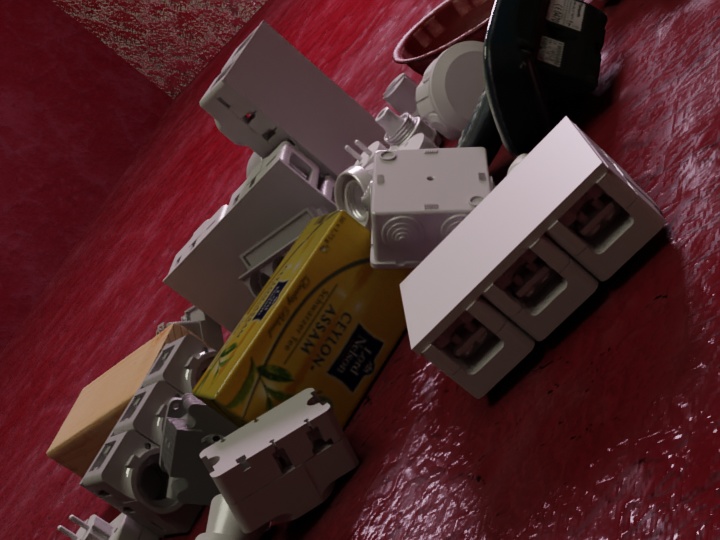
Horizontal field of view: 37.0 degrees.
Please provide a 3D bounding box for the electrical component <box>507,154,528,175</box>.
[{"bbox_3d":[0.115,-0.050,0.736,0.035,0.035,0.061,-33,27,44],"label":"electrical component"}]

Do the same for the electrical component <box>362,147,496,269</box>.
[{"bbox_3d":[0.051,-0.047,0.773,0.099,0.100,0.048,-87,-6,-52],"label":"electrical component"}]

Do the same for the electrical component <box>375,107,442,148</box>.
[{"bbox_3d":[0.043,-0.128,1.017,0.043,0.062,0.043,-45,19,20],"label":"electrical component"}]

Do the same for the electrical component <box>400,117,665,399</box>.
[{"bbox_3d":[0.100,-0.006,0.641,0.150,0.062,0.089,-46,19,16],"label":"electrical component"}]

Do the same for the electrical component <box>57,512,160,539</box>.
[{"bbox_3d":[-0.225,0.238,0.932,0.066,0.077,0.047,-42,20,28],"label":"electrical component"}]

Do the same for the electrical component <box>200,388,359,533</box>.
[{"bbox_3d":[-0.053,0.131,0.727,0.089,0.055,0.050,-30,19,-12],"label":"electrical component"}]

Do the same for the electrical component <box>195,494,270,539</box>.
[{"bbox_3d":[-0.092,0.191,0.752,0.045,0.045,0.055,-34,24,42],"label":"electrical component"}]

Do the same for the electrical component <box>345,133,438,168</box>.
[{"bbox_3d":[0.019,-0.093,0.989,0.138,0.074,0.052,-19,36,59],"label":"electrical component"}]

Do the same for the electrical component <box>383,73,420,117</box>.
[{"bbox_3d":[0.052,-0.176,1.116,0.040,0.046,0.040,-45,19,20],"label":"electrical component"}]

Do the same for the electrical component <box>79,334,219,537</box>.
[{"bbox_3d":[-0.159,0.143,0.935,0.062,0.089,0.150,-25,31,54],"label":"electrical component"}]

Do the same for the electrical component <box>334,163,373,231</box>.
[{"bbox_3d":[0.016,-0.063,0.906,0.057,0.058,0.078,-17,11,-31],"label":"electrical component"}]

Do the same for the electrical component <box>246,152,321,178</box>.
[{"bbox_3d":[-0.074,-0.104,1.190,0.060,0.108,0.108,-39,21,50],"label":"electrical component"}]

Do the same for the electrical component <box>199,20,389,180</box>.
[{"bbox_3d":[-0.065,-0.153,1.123,0.060,0.186,0.105,-33,24,44],"label":"electrical component"}]

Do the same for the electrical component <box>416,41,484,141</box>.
[{"bbox_3d":[0.091,-0.151,0.922,0.080,0.080,0.051,-56,13,-13],"label":"electrical component"}]

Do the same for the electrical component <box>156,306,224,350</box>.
[{"bbox_3d":[-0.178,0.077,1.130,0.042,0.064,0.081,-29,69,49],"label":"electrical component"}]

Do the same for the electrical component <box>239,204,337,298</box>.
[{"bbox_3d":[-0.050,-0.009,1.007,0.063,0.078,0.121,-37,4,-43],"label":"electrical component"}]

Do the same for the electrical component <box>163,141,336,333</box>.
[{"bbox_3d":[-0.098,-0.030,1.099,0.186,0.105,0.060,-43,19,23],"label":"electrical component"}]
